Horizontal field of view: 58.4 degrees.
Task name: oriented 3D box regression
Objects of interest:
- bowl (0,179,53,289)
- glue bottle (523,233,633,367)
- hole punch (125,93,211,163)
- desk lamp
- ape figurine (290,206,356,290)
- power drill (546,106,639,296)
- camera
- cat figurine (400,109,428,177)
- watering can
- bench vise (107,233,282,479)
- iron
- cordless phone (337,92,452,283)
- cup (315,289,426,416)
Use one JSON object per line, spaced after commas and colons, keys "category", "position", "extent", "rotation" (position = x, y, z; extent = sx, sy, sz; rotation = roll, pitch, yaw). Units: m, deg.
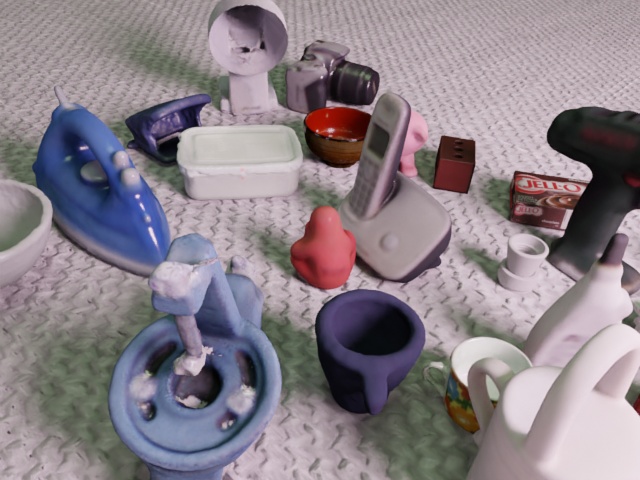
{"category": "bowl", "position": [-0.361, 0.008, 0.597], "extent": [0.167, 0.075, 0.167], "rotation": [3, 37, -2]}
{"category": "glue bottle", "position": [0.235, 0.065, 0.504], "extent": [0.078, 0.173, 0.037], "rotation": [8, 37, 4]}
{"category": "hole punch", "position": [-0.224, -0.177, 0.843], "extent": [0.100, 0.091, 0.109], "rotation": [29, 43, 29]}
{"category": "desk lamp", "position": [-0.123, -0.315, 0.935], "extent": [0.118, 0.214, 0.203], "rotation": [-4, 38, -11]}
{"category": "ape figurine", "position": [0.006, 0.002, 0.630], "extent": [0.078, 0.092, 0.076], "rotation": [-3, 38, -10]}
{"category": "power drill", "position": [0.340, -0.042, 0.628], "extent": [0.076, 0.208, 0.228], "rotation": [-19, 43, -27]}
{"category": "camera", "position": [0.028, -0.286, 1.007], "extent": [0.136, 0.101, 0.143], "rotation": [20, 39, 19]}
{"category": "cat figurine", "position": [0.118, -0.156, 0.831], "extent": [0.067, 0.118, 0.127], "rotation": [2, 37, -3]}
{"category": "watering can", "position": [0.173, 0.138, 0.384], "extent": [0.172, 0.194, 0.101], "rotation": [24, 41, 24]}
{"category": "bench vise", "position": [-0.094, 0.066, 0.428], "extent": [0.121, 0.220, 0.207], "rotation": [-4, 38, -11]}
{"category": "iron", "position": [-0.246, -0.074, 0.662], "extent": [0.119, 0.141, 0.257], "rotation": [-26, 47, -34]}
{"category": "cordless phone", "position": [0.087, -0.059, 0.642], "extent": [0.094, 0.185, 0.147], "rotation": [-19, 43, -28]}
{"category": "cup", "position": [0.039, 0.113, 0.485], "extent": [0.091, 0.095, 0.117], "rotation": [2, 37, -3]}
